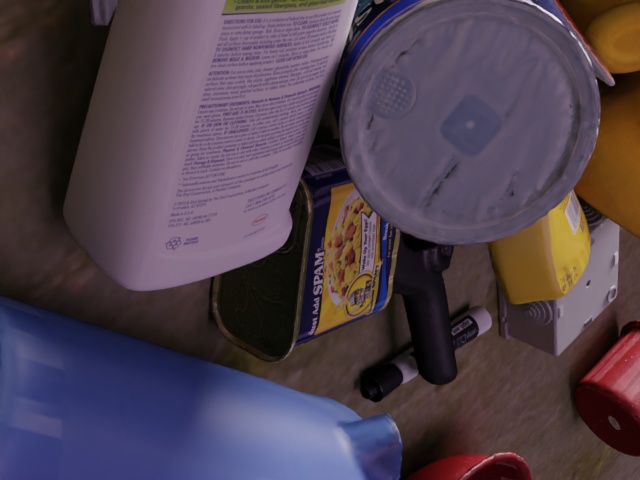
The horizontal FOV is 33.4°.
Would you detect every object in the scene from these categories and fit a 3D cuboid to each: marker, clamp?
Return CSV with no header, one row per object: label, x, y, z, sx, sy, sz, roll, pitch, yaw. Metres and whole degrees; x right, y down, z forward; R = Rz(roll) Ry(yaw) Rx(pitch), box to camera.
marker,0.069,0.074,0.698,0.120,0.020,0.020,-26,128,-39
clamp,0.067,-0.003,0.640,0.120,0.039,0.171,-64,143,-28

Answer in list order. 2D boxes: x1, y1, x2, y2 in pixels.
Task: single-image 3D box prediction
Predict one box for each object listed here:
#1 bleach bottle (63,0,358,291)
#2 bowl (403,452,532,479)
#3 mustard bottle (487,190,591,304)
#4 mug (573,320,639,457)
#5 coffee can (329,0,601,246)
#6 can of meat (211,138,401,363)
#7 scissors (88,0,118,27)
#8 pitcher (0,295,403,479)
bleach bottle,-0.022,-0.094,0.389,0.102,0.068,0.251,-20,147,-42
bowl,0.083,0.213,0.758,0.161,0.055,0.162,-26,128,-40
mustard bottle,0.105,-0.064,0.612,0.191,0.058,0.096,67,30,-27
mug,0.269,0.134,0.921,0.081,0.093,0.117,-40,172,-22
coffee can,0.054,-0.072,0.477,0.102,0.140,0.103,-1,114,-3
can of meat,-0.004,0.001,0.542,0.083,0.058,0.102,-18,123,-46
scissors,-0.049,-0.172,0.310,0.096,0.016,0.202,-34,132,-36
pitcher,-0.087,0.112,0.459,0.242,0.145,0.149,31,72,-48
